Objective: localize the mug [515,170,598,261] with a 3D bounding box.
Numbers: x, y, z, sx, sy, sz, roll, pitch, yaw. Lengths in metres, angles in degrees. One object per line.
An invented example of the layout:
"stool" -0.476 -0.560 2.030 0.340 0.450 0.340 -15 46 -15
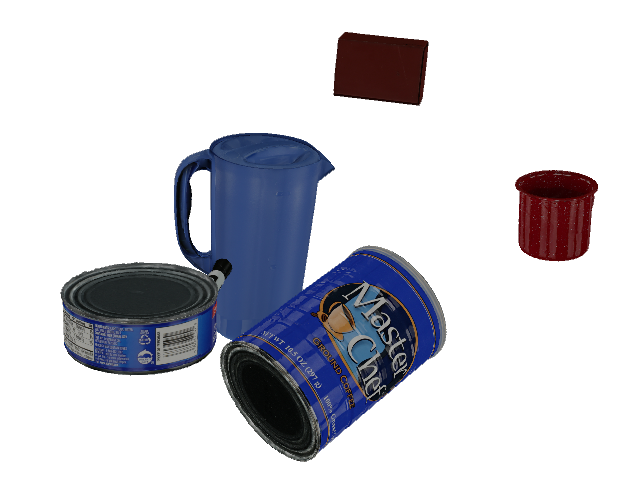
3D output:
"mug" 0.280 -0.032 1.246 0.093 0.081 0.117 20 33 41

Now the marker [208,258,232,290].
"marker" -0.109 0.049 1.034 0.020 0.020 0.121 0 24 12

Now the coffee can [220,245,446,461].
"coffee can" 0.011 0.082 0.798 0.140 0.103 0.103 -35 20 -31

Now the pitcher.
"pitcher" -0.084 -0.001 1.289 0.149 0.243 0.144 18 26 28

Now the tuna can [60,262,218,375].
"tuna can" -0.100 0.042 0.592 0.086 0.034 0.086 2 19 -1

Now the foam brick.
"foam brick" 0.053 -0.152 0.941 0.078 0.051 0.053 8 18 8
